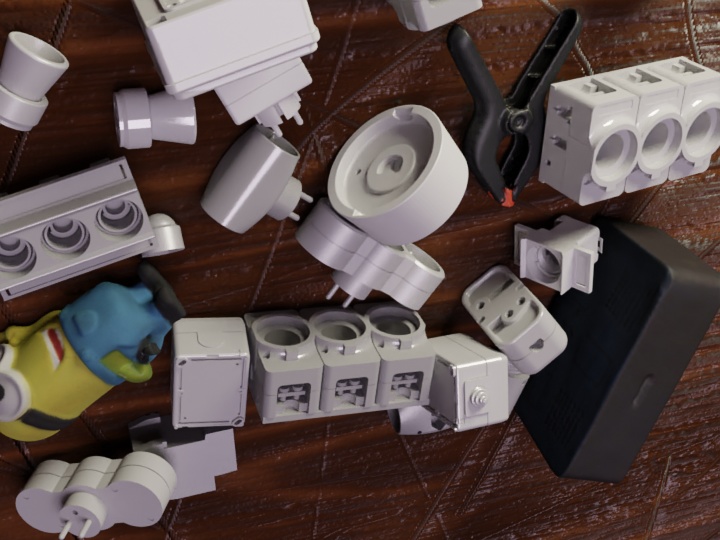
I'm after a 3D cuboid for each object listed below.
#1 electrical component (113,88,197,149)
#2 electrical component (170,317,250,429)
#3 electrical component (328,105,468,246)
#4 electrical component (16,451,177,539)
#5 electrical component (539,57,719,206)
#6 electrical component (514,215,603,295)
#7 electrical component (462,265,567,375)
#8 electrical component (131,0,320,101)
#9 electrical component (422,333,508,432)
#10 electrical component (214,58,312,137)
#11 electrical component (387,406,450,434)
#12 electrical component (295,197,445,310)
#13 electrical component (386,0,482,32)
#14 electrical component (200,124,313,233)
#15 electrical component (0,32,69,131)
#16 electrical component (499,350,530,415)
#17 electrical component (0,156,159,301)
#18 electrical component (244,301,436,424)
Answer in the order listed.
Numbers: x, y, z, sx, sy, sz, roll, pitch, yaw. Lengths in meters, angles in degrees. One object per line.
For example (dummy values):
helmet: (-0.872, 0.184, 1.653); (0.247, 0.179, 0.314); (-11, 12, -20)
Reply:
electrical component: (-0.152, -0.113, 0.797); (0.055, 0.045, 0.045); (-7, 122, -16)
electrical component: (-0.130, 0.090, 0.922); (0.062, 0.061, 0.096); (-1, 126, -13)
electrical component: (0.035, -0.070, 0.859); (0.108, 0.108, 0.060); (-42, 131, 7)
electrical component: (-0.230, 0.200, 0.909); (0.138, 0.073, 0.052); (-8, 119, 18)
electrical component: (0.234, -0.118, 0.910); (0.150, 0.062, 0.089); (-16, 125, -27)
electrical component: (0.181, -0.017, 0.966); (0.064, 0.081, 0.042); (-33, 134, -35)
electrical component: (0.142, 0.047, 0.975); (0.054, 0.095, 0.059); (-41, 126, 4)
electrical component: (-0.096, -0.174, 0.742); (0.109, 0.108, 0.056); (-22, 123, -7)
electrical component: (0.095, 0.099, 0.949); (0.061, 0.096, 0.061); (-9, 105, -22)
electrical component: (-0.069, -0.135, 0.813); (0.066, 0.047, 0.076); (-30, 127, 1)
electrical component: (0.066, 0.110, 1.019); (0.077, 0.043, 0.079); (-12, 115, -14)
electrical component: (0.000, 0.000, 0.920); (0.138, 0.052, 0.073); (28, 108, -32)
electrical component: (0.047, -0.213, 0.783); (0.050, 0.089, 0.055); (-24, 126, -5)
electrical component: (-0.074, -0.065, 0.857); (0.079, 0.043, 0.077); (28, 107, -33)
electrical component: (-0.237, -0.132, 0.754); (0.045, 0.045, 0.055); (23, 110, -31)
electrical component: (0.140, 0.101, 1.041); (0.043, 0.043, 0.081); (11, 115, -26)
electrical component: (-0.223, -0.037, 0.806); (0.121, 0.063, 0.078); (-20, 125, -8)
electrical component: (-0.020, 0.074, 0.934); (0.150, 0.089, 0.061); (-4, 122, -18)
